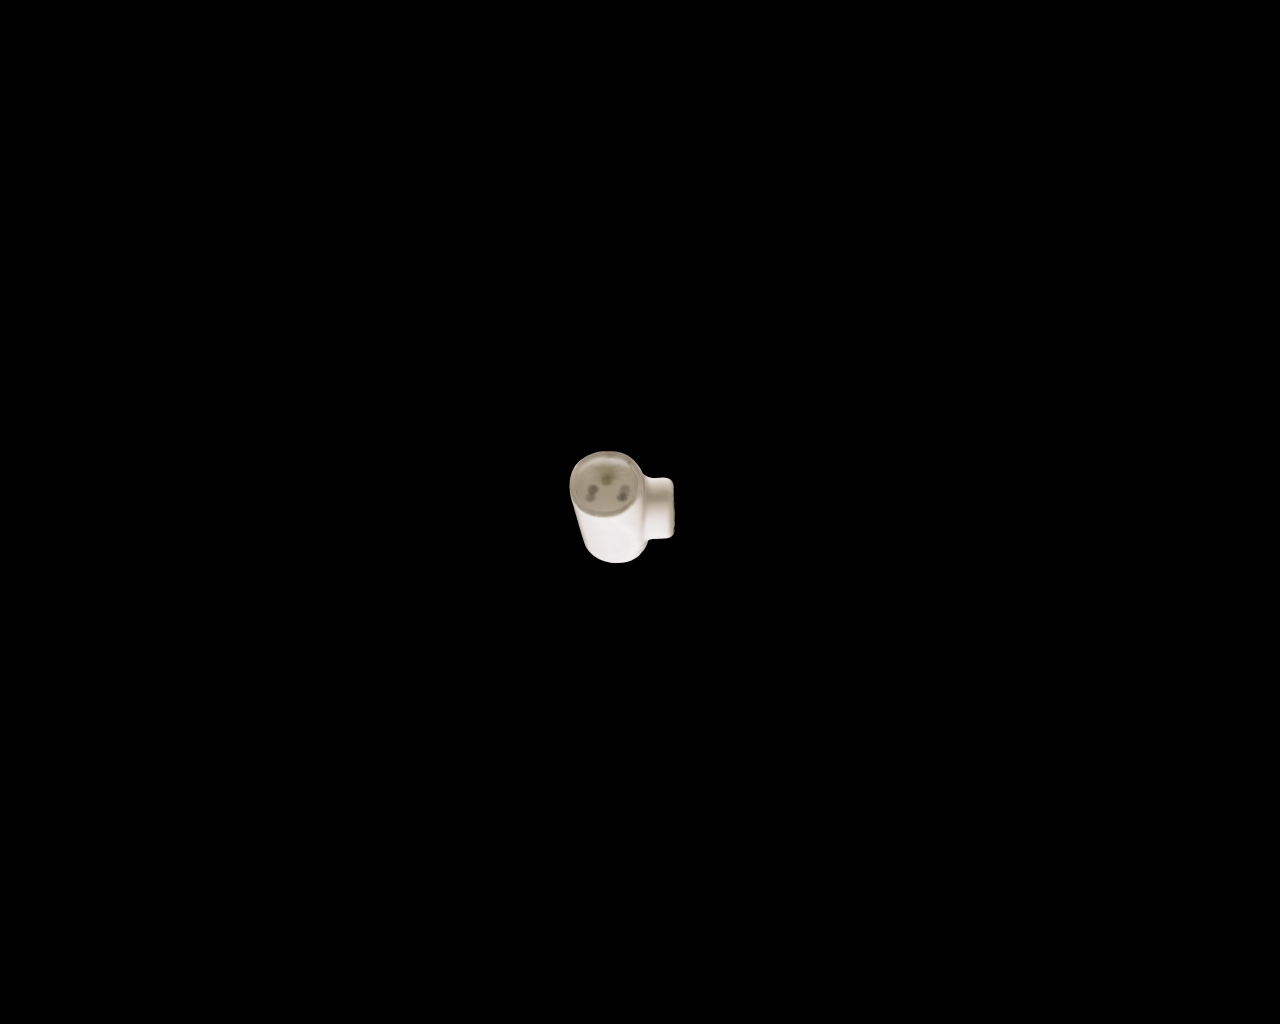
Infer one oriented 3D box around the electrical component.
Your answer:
[{"bbox_3d":[0.001,-0.003,0.650,0.079,0.044,0.077,-1,-23,3],"label":"electrical component"}]
